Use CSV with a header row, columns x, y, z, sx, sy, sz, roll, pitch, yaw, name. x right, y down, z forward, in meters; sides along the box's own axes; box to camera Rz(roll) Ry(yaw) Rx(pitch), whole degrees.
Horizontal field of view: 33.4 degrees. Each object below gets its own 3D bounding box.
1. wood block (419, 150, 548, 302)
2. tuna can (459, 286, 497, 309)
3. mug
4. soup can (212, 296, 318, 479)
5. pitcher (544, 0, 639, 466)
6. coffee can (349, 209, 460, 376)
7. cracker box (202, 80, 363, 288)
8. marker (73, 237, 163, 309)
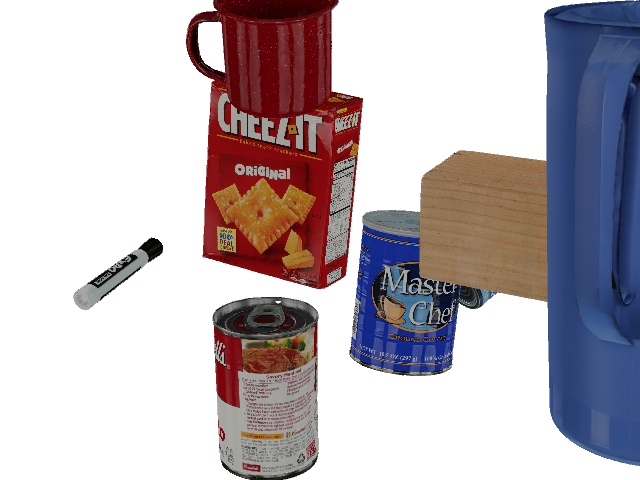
x,y,z,sx,sy,sz,roll,pitch,yaw,name
0.191,-0.008,0.849,0.206,0.090,0.090,10,24,27,wood block
0.174,0.041,1.290,0.033,0.086,0.086,-38,14,-18,tuna can
-0.044,-0.145,0.810,0.117,0.081,0.093,2,33,5,mug
-0.034,0.095,0.695,0.068,0.102,0.068,-1,17,0,soup can
0.177,-0.004,0.565,0.149,0.243,0.145,-5,18,-11,pitcher
0.085,0.049,1.038,0.103,0.140,0.103,5,12,-1,coffee can
-0.047,-0.067,1.207,0.164,0.214,0.072,15,23,26,cracker box
-0.182,0.028,0.976,0.020,0.020,0.121,0,24,28,marker
